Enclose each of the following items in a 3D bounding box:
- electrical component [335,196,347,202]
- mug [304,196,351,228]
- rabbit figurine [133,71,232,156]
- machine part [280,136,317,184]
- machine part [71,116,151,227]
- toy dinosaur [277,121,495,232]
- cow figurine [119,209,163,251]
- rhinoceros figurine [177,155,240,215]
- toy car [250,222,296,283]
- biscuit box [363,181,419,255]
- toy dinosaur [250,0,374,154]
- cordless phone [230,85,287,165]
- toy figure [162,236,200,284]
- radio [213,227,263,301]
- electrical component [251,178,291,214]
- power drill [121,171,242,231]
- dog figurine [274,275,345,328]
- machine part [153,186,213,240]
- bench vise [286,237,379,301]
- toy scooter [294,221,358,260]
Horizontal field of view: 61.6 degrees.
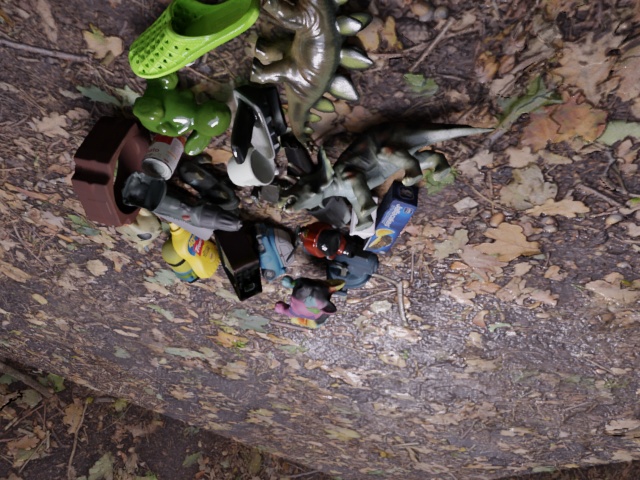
[{"bbox_3d":[0.088,-0.126,1.141,0.119,0.075,0.047,-5,139,18],"label":"electrical component"},{"bbox_3d":[0.029,-0.067,1.215,0.081,0.110,0.107,-45,137,8],"label":"mug"},{"bbox_3d":[-0.257,-0.235,1.052,0.170,0.121,0.159,13,150,3],"label":"rabbit figurine"},{"bbox_3d":[-0.046,-0.167,1.156,0.084,0.039,0.138,4,146,24],"label":"machine part"},{"bbox_3d":[-0.438,-0.147,1.154,0.087,0.201,0.200,12,144,6],"label":"machine part"},{"bbox_3d":[0.111,-0.156,1.038,0.405,0.192,0.131,-33,164,9],"label":"toy dinosaur"},{"bbox_3d":[-0.463,-0.032,1.393,0.127,0.085,0.195,43,156,-25],"label":"cow figurine"},{"bbox_3d":[-0.253,-0.113,1.253,0.112,0.073,0.190,-17,134,31],"label":"rhinoceros figurine"},{"bbox_3d":[-0.116,0.023,1.385,0.103,0.109,0.161,-15,129,-2],"label":"toy car"},{"bbox_3d":[0.160,-0.046,1.234,0.059,0.063,0.202,16,144,-6],"label":"biscuit box"},{"bbox_3d":[-0.018,-0.298,0.920,0.199,0.105,0.471,12,154,-7],"label":"toy dinosaur"},{"bbox_3d":[-0.126,-0.191,1.022,0.089,0.184,0.146,-1,141,10],"label":"cordless phone"},{"bbox_3d":[-0.383,0.060,1.505,0.082,0.089,0.180,1,140,4],"label":"toy figure"},{"bbox_3d":[-0.209,0.062,1.389,0.073,0.131,0.229,-25,158,-14],"label":"radio"},{"bbox_3d":[-0.108,-0.104,1.247,0.102,0.045,0.078,18,145,-8],"label":"electrical component"},{"bbox_3d":[-0.304,-0.079,1.158,0.232,0.086,0.207,16,-179,22],"label":"power drill"},{"bbox_3d":[-0.004,0.150,1.319,0.191,0.108,0.219,34,156,-30],"label":"dog figurine"},{"bbox_3d":[-0.338,-0.069,1.332,0.243,0.079,0.079,31,140,-25],"label":"machine part"},{"bbox_3d":[0.040,0.071,1.381,0.224,0.129,0.240,9,139,9],"label":"bench vise"},{"bbox_3d":[-0.002,-0.004,1.211,0.135,0.075,0.183,22,-179,26],"label":"toy scooter"}]
